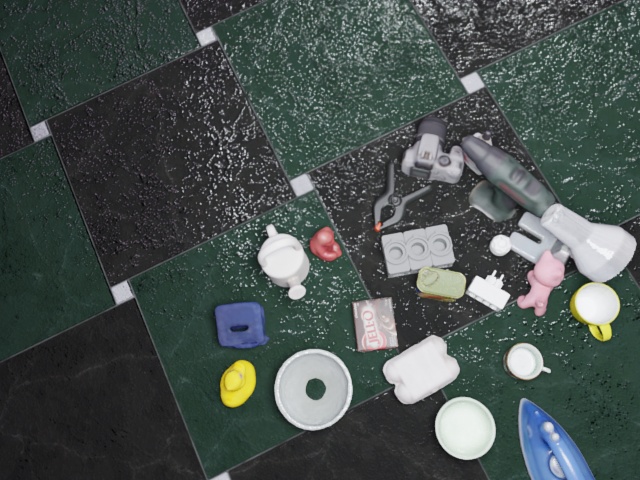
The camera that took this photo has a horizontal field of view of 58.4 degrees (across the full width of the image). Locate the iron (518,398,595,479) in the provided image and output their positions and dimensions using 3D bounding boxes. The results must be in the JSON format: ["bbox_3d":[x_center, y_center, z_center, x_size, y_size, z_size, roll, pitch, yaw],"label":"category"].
[{"bbox_3d":[0.476,0.440,1.136,0.118,0.141,0.258,-23,75,-2],"label":"iron"}]

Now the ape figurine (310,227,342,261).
[{"bbox_3d":[0.012,0.005,1.311,0.076,0.092,0.078,8,76,7],"label":"ape figurine"}]

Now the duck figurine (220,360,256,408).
[{"bbox_3d":[-0.186,0.313,1.249,0.077,0.086,0.105,19,78,9],"label":"duck figurine"}]

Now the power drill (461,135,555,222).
[{"bbox_3d":[0.392,-0.120,1.253,0.229,0.208,0.076,36,81,13],"label":"power drill"}]

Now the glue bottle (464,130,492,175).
[{"bbox_3d":[0.363,-0.208,1.297,0.037,0.173,0.078,-42,76,-6],"label":"glue bottle"}]

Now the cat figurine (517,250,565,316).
[{"bbox_3d":[0.486,0.092,1.238,0.067,0.118,0.128,20,78,10],"label":"cat figurine"}]

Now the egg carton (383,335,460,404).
[{"bbox_3d":[0.219,0.281,1.234,0.150,0.069,0.107,-31,75,-4],"label":"egg carton"}]

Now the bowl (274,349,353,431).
[{"bbox_3d":[-0.011,0.322,1.239,0.167,0.075,0.167,-1,75,4],"label":"bowl"}]

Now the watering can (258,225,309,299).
[{"bbox_3d":[-0.077,0.044,1.255,0.172,0.194,0.101,43,83,14],"label":"watering can"}]

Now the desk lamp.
[{"bbox_3d":[0.523,0.005,1.208,0.203,0.213,0.118,31,80,12],"label":"desk lamp"}]

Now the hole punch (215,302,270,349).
[{"bbox_3d":[-0.174,0.191,1.278,0.108,0.091,0.101,-6,75,3],"label":"hole punch"}]

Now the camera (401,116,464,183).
[{"bbox_3d":[0.272,-0.218,1.344,0.143,0.101,0.137,13,77,8],"label":"camera"}]
